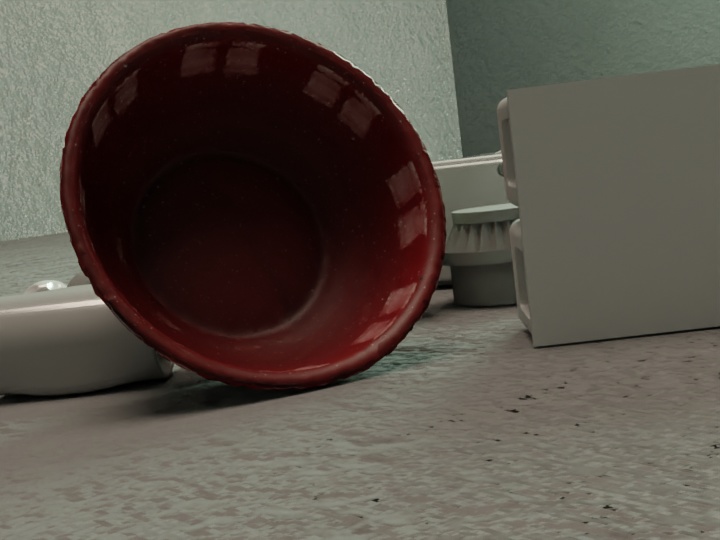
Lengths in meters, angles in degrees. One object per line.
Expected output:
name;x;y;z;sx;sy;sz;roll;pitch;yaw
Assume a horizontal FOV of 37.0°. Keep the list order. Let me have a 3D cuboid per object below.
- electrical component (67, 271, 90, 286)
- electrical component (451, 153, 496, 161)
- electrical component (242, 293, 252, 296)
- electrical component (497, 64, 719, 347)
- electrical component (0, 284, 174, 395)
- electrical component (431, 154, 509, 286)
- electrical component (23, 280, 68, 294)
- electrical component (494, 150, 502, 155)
electrical component;-0.142;0.019;0.620;0.040;0.040;0.078;-10;7;-32
electrical component;0.040;-0.041;0.809;0.150;0.061;0.089;-11;2;40
electrical component;-0.059;0.011;0.494;0.048;0.062;0.048;-7;6;1
electrical component;0.159;-0.034;0.462;0.186;0.105;0.060;-7;6;3
electrical component;-0.123;0.028;0.491;0.077;0.043;0.079;-6;6;3
electrical component;0.060;-0.031;0.690;0.113;0.078;0.057;-4;4;27
electrical component;-0.193;0.023;0.671;0.035;0.035;0.061;-8;3;-11
electrical component;0.131;-0.054;0.746;0.061;0.096;0.062;-7;5;36
